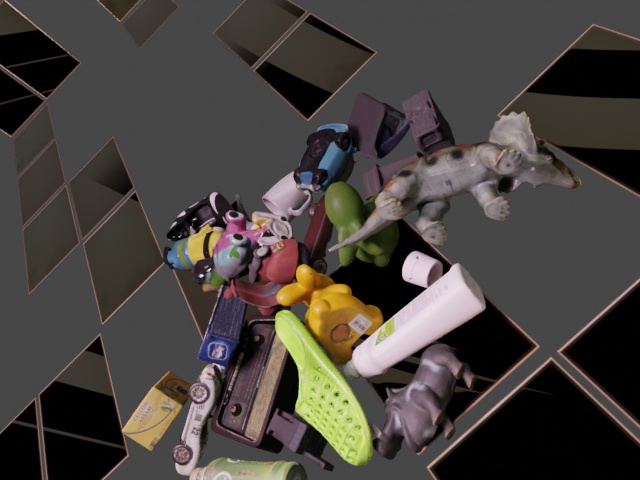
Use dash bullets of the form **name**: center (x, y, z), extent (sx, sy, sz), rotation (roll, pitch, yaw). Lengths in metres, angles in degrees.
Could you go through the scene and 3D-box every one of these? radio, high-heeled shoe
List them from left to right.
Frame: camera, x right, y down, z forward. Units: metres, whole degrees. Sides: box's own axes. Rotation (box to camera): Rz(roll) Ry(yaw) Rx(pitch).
- **high-heeled shoe**: center (-0.288, -0.042, 1.278), extent (0.145, 0.086, 0.249), rotation (-38, 17, -18)
- **radio**: center (-0.102, 0.252, 0.974), extent (0.131, 0.073, 0.229), rotation (0, 61, 36)

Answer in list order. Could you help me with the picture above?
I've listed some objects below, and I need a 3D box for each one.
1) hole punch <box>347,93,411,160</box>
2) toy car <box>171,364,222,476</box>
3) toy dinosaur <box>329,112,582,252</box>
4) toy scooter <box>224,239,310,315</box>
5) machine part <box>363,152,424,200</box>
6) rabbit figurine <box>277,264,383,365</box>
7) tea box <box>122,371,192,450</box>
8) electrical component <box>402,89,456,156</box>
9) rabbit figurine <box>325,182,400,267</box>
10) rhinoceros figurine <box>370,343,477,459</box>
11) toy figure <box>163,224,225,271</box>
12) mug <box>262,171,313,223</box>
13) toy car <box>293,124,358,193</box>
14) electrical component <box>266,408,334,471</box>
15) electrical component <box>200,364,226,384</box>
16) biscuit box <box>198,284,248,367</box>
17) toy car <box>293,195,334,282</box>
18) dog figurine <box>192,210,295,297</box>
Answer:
- **hole punch**: center (0.121, -0.236, 1.136), extent (0.142, 0.092, 0.115), rotation (45, 123, 43)
- **toy car**: center (-0.221, 0.325, 0.982), extent (0.056, 0.073, 0.201), rotation (17, 93, 0)
- **toy dinosaur**: center (0.204, -0.095, 0.875), extent (0.405, 0.131, 0.192), rotation (-14, 24, 15)
- **toy scooter**: center (-0.103, 0.073, 1.006), extent (0.075, 0.135, 0.183), rotation (-114, 38, -51)
- **machine part**: center (0.147, -0.133, 1.068), extent (0.139, 0.039, 0.084), rotation (-22, 45, 26)
- **rabbit figurine**: center (0.003, 0.115, 0.951), extent (0.122, 0.162, 0.173), rotation (-53, 25, 12)
- **tea box**: center (-0.302, 0.318, 1.022), extent (0.098, 0.068, 0.169), rotation (-56, 2, -8)
- **electrical component**: center (0.209, -0.214, 1.020), extent (0.058, 0.114, 0.134), rotation (-24, 52, 21)
- **rabbit figurine**: center (0.061, -0.026, 0.968), extent (0.121, 0.170, 0.159), rotation (-23, 50, 25)
- **rhinoceros figurine**: center (0.147, 0.239, 0.794), extent (0.112, 0.073, 0.190), rotation (27, 80, 43)
- **toy figure**: center (-0.282, 0.029, 1.258), extent (0.180, 0.082, 0.089), rotation (-18, 71, 18)
- **mug**: center (-0.056, -0.099, 1.171), extent (0.107, 0.080, 0.110), rotation (-51, 38, -14)
- **toy car**: center (0.022, -0.159, 1.133), extent (0.109, 0.102, 0.161), rotation (7, 69, 47)
- **electrical component**: center (-0.022, 0.322, 0.867), extent (0.119, 0.074, 0.048), rotation (11, 70, 46)
- **electrical component**: center (-0.212, 0.293, 1.056), extent (0.078, 0.045, 0.102), rotation (6, 65, 8)
- **biscuit box**: center (-0.182, 0.160, 1.034), extent (0.203, 0.063, 0.059), rotation (-94, 25, -70)
- **toy car**: center (-0.002, -0.003, 1.084), extent (0.089, 0.053, 0.202), rotation (-17, 48, 54)
- **dog figurine**: center (-0.168, 0.046, 1.151), extent (0.219, 0.191, 0.109), rotation (-62, 36, 38)
